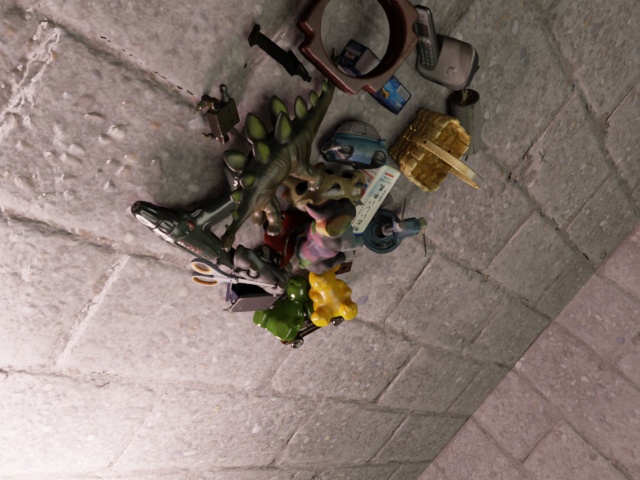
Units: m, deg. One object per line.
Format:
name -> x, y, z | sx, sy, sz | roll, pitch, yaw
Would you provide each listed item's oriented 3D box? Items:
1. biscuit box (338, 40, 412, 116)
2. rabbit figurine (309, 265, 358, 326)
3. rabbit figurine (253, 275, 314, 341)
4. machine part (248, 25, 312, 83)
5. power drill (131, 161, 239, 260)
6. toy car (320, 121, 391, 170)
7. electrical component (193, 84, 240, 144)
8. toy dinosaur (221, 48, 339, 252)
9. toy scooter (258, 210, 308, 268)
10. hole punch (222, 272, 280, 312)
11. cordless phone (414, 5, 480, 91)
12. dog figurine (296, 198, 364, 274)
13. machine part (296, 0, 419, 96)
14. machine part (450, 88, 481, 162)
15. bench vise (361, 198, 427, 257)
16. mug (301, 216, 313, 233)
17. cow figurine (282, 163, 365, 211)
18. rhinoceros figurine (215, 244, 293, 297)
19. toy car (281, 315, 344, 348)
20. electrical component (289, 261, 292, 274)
biscuit box -> 0.123, -0.354, 1.187 | 0.059, 0.063, 0.202 | -53, 139, 8
rabbit figurine -> 0.024, 0.116, 1.387 | 0.122, 0.162, 0.173 | -11, 141, 14
rabbit figurine -> -0.068, 0.180, 1.437 | 0.159, 0.121, 0.170 | 30, 86, -52
machine part -> -0.077, -0.351, 1.019 | 0.138, 0.084, 0.039 | 27, 120, -39
power drill -> -0.243, -0.065, 1.111 | 0.207, 0.086, 0.231 | -46, 139, -6
toy car -> 0.084, -0.222, 1.244 | 0.161, 0.109, 0.103 | 10, 86, -29
electrical component -> -0.198, -0.238, 1.034 | 0.078, 0.045, 0.102 | -58, 151, -31
toy dinosaur -> -0.071, -0.177, 1.084 | 0.471, 0.105, 0.198 | -57, 142, -20
toy scooter -> -0.082, -0.016, 1.288 | 0.135, 0.075, 0.183 | -42, 154, -38
hole punch -> -0.172, 0.123, 1.329 | 0.142, 0.092, 0.115 | -4, 153, -31
cordless phone -> 0.273, -0.430, 1.181 | 0.089, 0.147, 0.184 | -47, 143, -9
dog figurine -> 0.006, -0.012, 1.188 | 0.191, 0.108, 0.219 | -37, 163, 7
machine part -> 0.071, -0.400, 1.034 | 0.201, 0.087, 0.201 | 37, 92, -23
machine part -> 0.391, -0.312, 1.435 | 0.079, 0.079, 0.242 | -35, 138, -12
bench vise -> 0.201, -0.027, 1.421 | 0.224, 0.240, 0.128 | 2, 84, -10
mug -> -0.003, -0.004, 1.347 | 0.110, 0.081, 0.107 | 2, 124, 7
cow figurine -> 0.020, -0.120, 1.247 | 0.195, 0.127, 0.085 | -19, 136, -24
rhinoceros figurine -> -0.155, 0.061, 1.239 | 0.190, 0.112, 0.073 | 32, 59, -19
toy car -> -0.027, 0.234, 1.531 | 0.202, 0.089, 0.053 | -24, 138, -21
electrical component -> -0.106, 0.071, 1.381 | 0.063, 0.021, 0.093 | -37, 140, -9
